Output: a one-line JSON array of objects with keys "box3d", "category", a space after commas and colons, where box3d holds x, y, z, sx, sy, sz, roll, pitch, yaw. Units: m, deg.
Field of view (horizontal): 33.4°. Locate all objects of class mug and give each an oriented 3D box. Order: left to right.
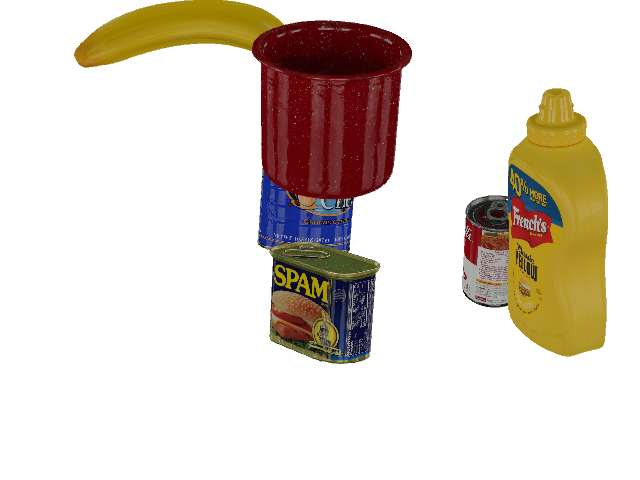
[{"box3d": [0.011, -0.083, 0.647, 0.093, 0.081, 0.117, 16, 34, 22], "category": "mug"}]

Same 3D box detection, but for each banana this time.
[{"box3d": [-0.110, -0.177, 0.920, 0.197, 0.069, 0.037, 2, -33, -1], "category": "banana"}]

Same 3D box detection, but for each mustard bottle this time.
[{"box3d": [0.172, -0.018, 0.779, 0.058, 0.192, 0.096, -12, 28, -13], "category": "mustard bottle"}]

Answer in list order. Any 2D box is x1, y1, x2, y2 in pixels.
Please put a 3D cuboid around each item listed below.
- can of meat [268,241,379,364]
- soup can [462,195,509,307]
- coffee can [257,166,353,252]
[{"box3d": [0.001, 0.054, 0.931, 0.057, 0.084, 0.102, -11, 21, -43], "category": "can of meat"}, {"box3d": [0.187, 0.012, 1.142, 0.068, 0.102, 0.068, -2, 34, 1], "category": "soup can"}, {"box3d": [-0.013, -0.062, 1.148, 0.103, 0.140, 0.103, 4, 12, -1], "category": "coffee can"}]
